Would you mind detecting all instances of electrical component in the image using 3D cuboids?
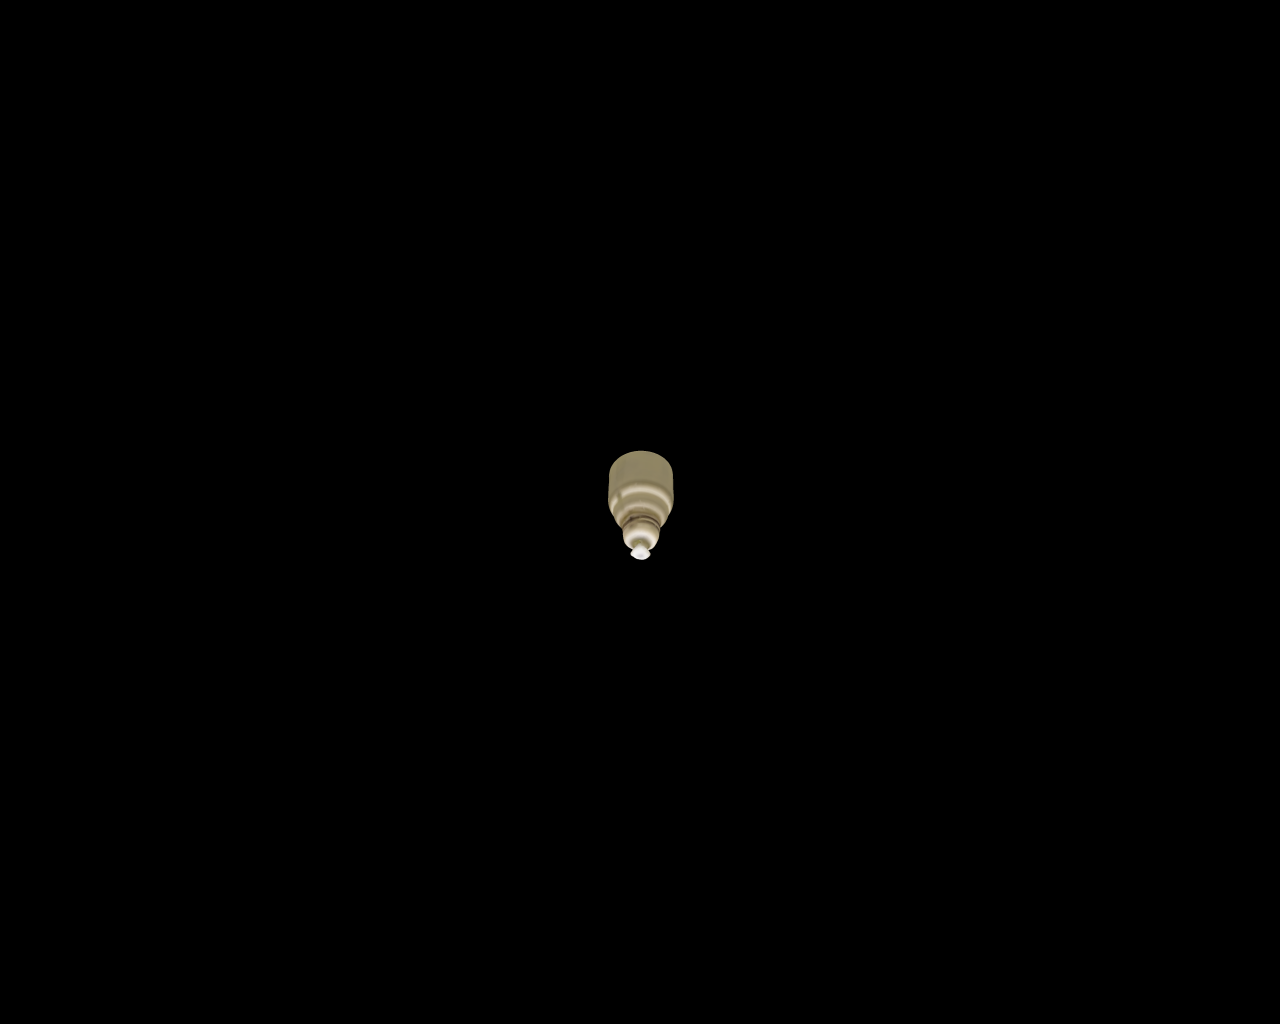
[{"bbox_3d":[0.001,-0.003,0.650,0.040,0.078,0.040,0,-44,0],"label":"electrical component"}]
